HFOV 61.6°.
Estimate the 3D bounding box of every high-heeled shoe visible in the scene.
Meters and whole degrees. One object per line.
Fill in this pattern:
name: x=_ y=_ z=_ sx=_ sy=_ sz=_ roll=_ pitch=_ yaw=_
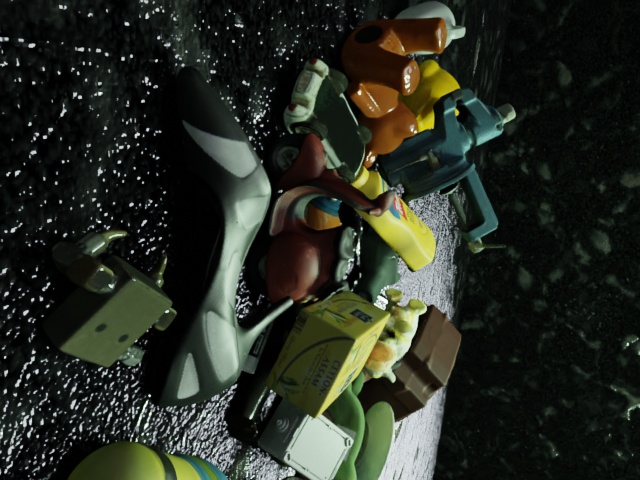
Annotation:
high-heeled shoe: x=-0.105 y=0.009 z=0.413 sx=0.145 sy=0.086 sz=0.248 roll=-30 pitch=116 yaw=-24

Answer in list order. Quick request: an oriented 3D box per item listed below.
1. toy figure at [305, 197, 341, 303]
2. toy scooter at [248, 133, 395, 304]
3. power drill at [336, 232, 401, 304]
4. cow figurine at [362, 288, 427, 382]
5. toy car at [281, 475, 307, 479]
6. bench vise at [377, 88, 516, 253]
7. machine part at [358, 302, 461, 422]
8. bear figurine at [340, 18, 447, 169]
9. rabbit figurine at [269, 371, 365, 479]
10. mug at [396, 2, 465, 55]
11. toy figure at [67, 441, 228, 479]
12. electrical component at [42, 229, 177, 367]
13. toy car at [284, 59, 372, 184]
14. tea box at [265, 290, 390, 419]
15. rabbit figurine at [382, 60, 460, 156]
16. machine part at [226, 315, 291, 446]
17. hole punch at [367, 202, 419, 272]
toy figure: x=0.000 y=-0.002 z=0.650 sx=0.058 sy=0.064 sz=0.154 roll=-2 pitch=100 yaw=-30
toy scooter: x=0.003 y=-0.012 z=0.544 sx=0.075 sy=0.135 sz=0.183 roll=-15 pitch=116 yaw=-68
power drill: x=0.061 y=0.080 z=0.818 sx=0.207 sy=0.086 sz=0.231 roll=-63 pitch=156 yaw=-44
cow figurine: x=0.093 y=0.149 z=0.768 sx=0.167 sy=0.068 sz=0.098 roll=-42 pitch=149 yaw=-54
toy car: x=-0.077 y=0.301 z=0.527 sx=0.202 sy=0.053 sz=0.089 roll=0 pitch=103 yaw=-42
bench vise: x=0.216 y=-0.100 z=0.826 sx=0.240 sy=0.224 sz=0.129 roll=63 pitch=-9 yaw=-9
machine part: x=0.131 y=0.212 z=0.904 sx=0.201 sy=0.087 sz=0.201 roll=-40 pitch=-177 yaw=36
bear figurine: x=0.097 y=-0.184 z=0.713 sx=0.120 sy=0.132 sz=0.195 roll=-52 pitch=143 yaw=-26
rabbit figurine: x=-0.003 y=0.247 z=0.738 sx=0.170 sy=0.121 sz=0.159 roll=99 pitch=5 yaw=-65
mug: x=0.167 y=-0.329 z=0.854 sx=0.107 sy=0.110 sz=0.080 roll=-33 pitch=139 yaw=-45
toy figure: x=-0.123 y=0.200 z=0.410 sx=0.180 sy=0.082 sz=0.089 roll=41 pitch=50 yaw=-61
electrical component: x=-0.135 y=0.039 z=0.352 sx=0.078 sy=0.045 sz=0.102 roll=-47 pitch=152 yaw=-2
toy car: x=0.010 y=-0.127 z=0.617 sx=0.073 sy=0.056 sz=0.201 roll=-68 pitch=156 yaw=-10
tea box: x=0.016 y=0.120 z=0.610 sx=0.098 sy=0.068 sz=0.169 roll=-65 pitch=165 yaw=11
rabbit figurine: x=0.160 y=-0.201 z=0.889 sx=0.173 sy=0.122 sz=0.162 roll=-51 pitch=148 yaw=-15
machine part: x=-0.061 y=0.157 z=0.605 sx=0.084 sy=0.039 sz=0.139 roll=88 pitch=22 yaw=-51
hole punch: x=0.123 y=-0.003 z=0.949 sx=0.142 sy=0.092 sz=0.115 roll=-43 pitch=111 yaw=-52
